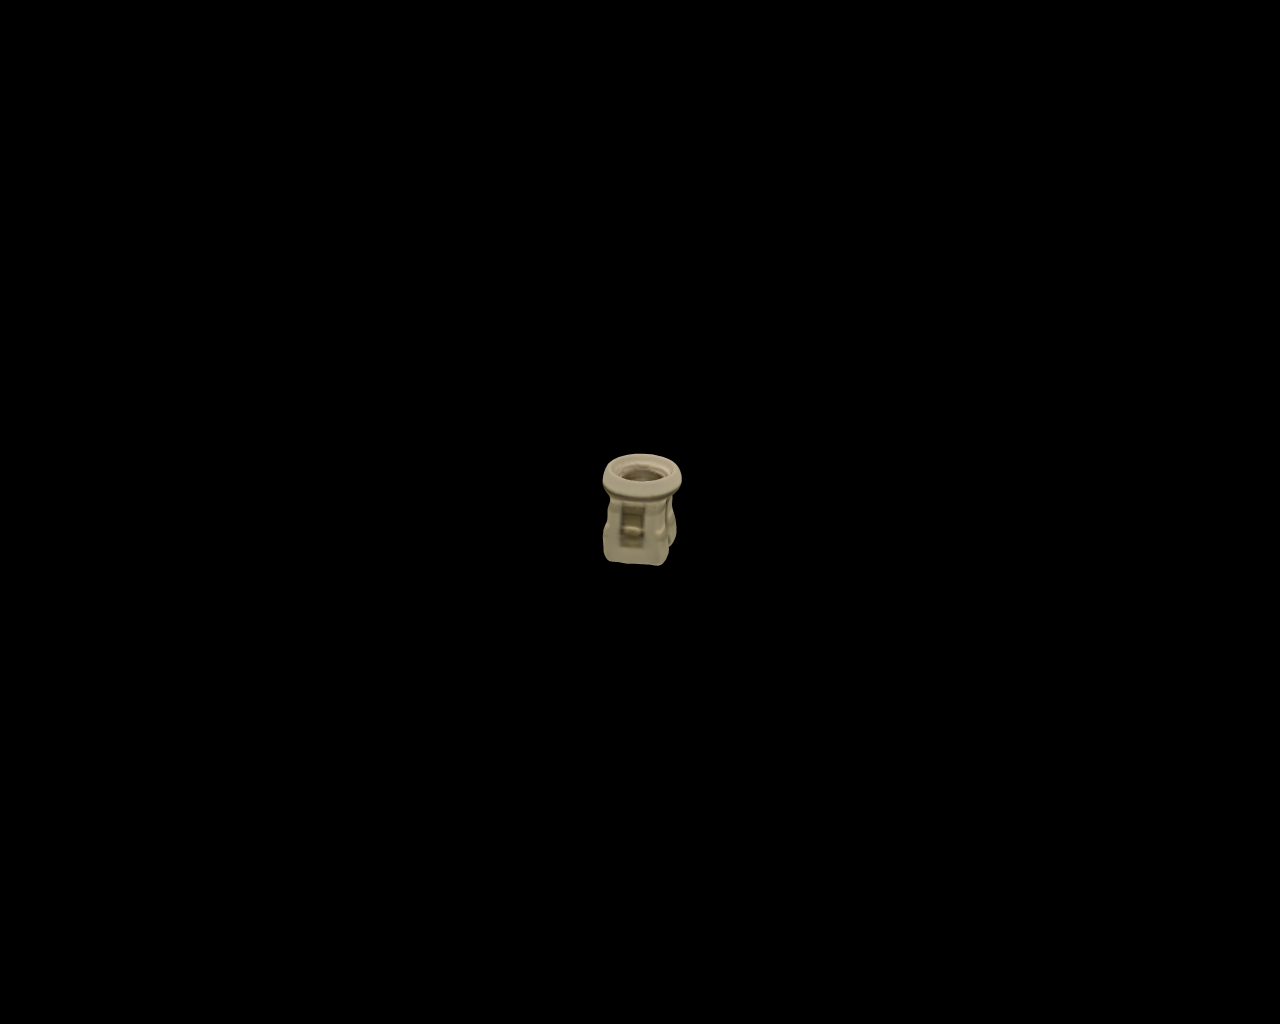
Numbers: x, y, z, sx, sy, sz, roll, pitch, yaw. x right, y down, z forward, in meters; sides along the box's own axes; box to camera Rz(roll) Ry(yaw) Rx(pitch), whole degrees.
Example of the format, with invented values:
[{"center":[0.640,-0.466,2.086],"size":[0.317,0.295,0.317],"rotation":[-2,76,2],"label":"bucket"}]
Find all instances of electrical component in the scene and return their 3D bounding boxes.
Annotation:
[{"center":[0.001,-0.003,0.650],"size":[0.048,0.055,0.066],"rotation":[5,25,10],"label":"electrical component"}]
